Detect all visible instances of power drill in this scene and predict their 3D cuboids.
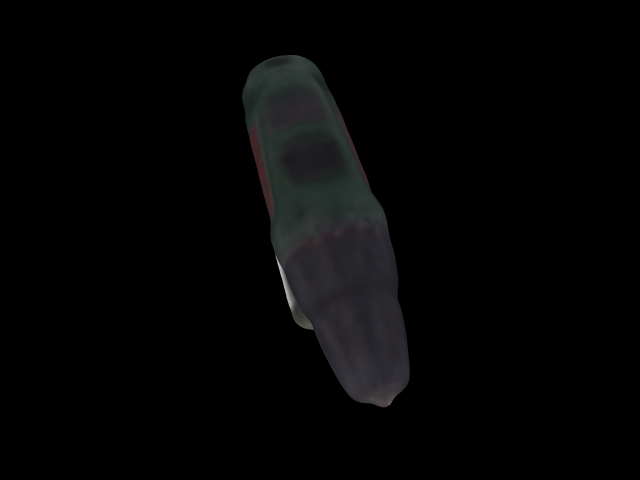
[{"bbox_3d":[0.004,0.001,0.400,0.075,0.208,0.229,-17,74,-4],"label":"power drill"}]
